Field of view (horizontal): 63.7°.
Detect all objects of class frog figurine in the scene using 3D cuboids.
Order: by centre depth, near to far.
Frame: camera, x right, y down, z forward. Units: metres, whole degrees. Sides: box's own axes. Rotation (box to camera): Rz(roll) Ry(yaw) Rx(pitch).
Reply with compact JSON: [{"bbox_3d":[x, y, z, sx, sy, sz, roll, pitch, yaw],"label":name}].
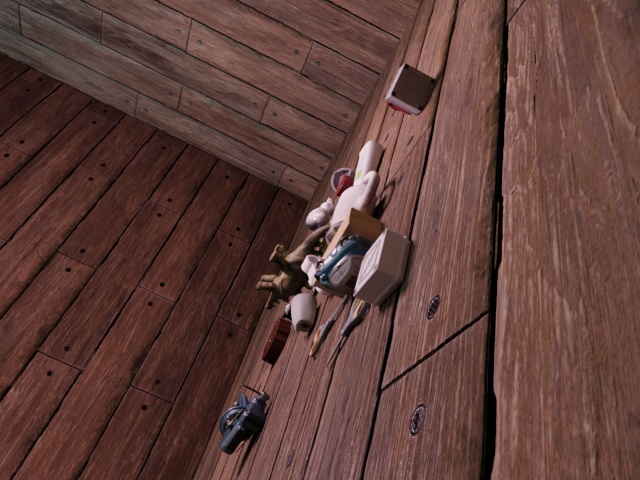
[{"bbox_3d":[0.007,-0.114,2.272,0.136,0.123,0.161,50,-128,-75],"label":"frog figurine"}]

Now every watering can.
[{"bbox_3d":[0.081,-0.056,1.478,0.341,0.104,0.229,-53,14,55],"label":"watering can"}]
